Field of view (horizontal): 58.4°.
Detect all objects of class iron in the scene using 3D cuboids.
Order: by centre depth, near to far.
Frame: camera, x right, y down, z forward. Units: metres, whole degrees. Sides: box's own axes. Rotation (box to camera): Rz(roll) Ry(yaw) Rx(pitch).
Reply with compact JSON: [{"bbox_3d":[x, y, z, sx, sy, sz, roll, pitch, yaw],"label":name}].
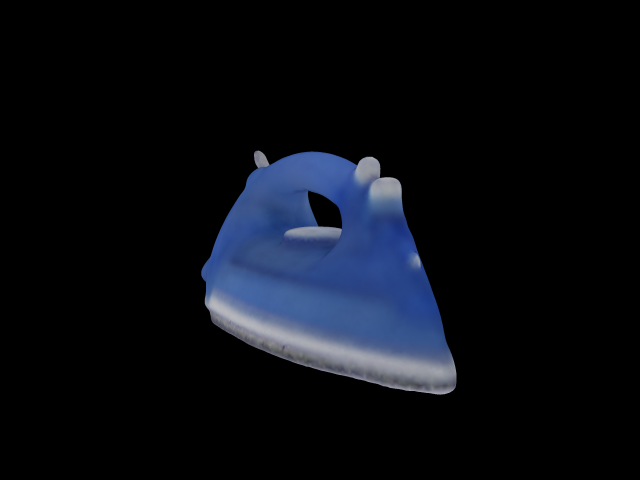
[{"bbox_3d":[0.004,0.001,0.400,0.119,0.141,0.257,-3,5,-31],"label":"iron"}]
